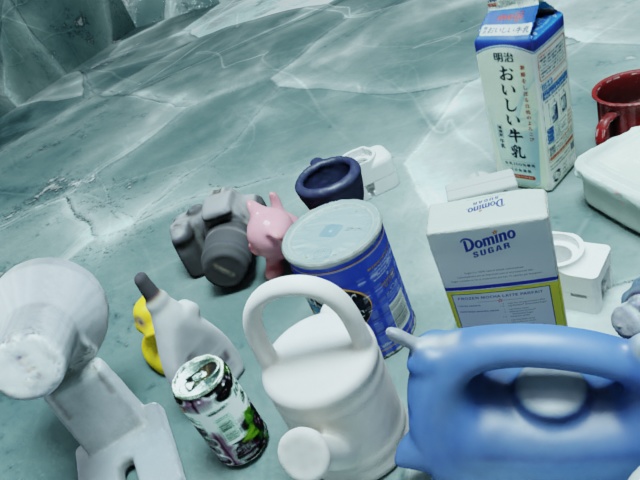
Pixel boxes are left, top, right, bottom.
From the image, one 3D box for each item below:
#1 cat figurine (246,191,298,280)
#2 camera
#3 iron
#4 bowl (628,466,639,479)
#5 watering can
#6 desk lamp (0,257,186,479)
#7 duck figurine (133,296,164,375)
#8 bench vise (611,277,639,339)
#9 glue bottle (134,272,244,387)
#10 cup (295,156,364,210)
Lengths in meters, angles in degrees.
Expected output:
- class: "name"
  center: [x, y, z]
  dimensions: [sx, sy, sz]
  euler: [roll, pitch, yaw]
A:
- class: "cat figurine"
  center: [-0.059, -0.014, 0.751]
  dimensions: [0.067, 0.118, 0.127]
  euler: [-15, 34, 13]
- class: "camera"
  center: [-0.144, -0.001, 0.798]
  dimensions: [0.143, 0.101, 0.136]
  euler: [-17, 34, 10]
- class: "iron"
  center: [0.175, 0.109, 0.414]
  dimensions: [0.257, 0.142, 0.119]
  euler: [-7, 37, 24]
- class: "bowl"
  center: [0.247, 0.197, 0.308]
  dimensions: [0.167, 0.075, 0.167]
  euler: [-16, 34, 11]
- class: "watering can"
  center: [0.005, 0.111, 0.465]
  dimensions: [0.101, 0.194, 0.172]
  euler: [-24, 33, -2]
- class: "desk lamp"
  center: [-0.235, 0.137, 0.555]
  dimensions: [0.118, 0.214, 0.202]
  euler: [-32, 34, -13]
- class: "duck figurine"
  center: [-0.194, 0.101, 0.698]
  dimensions: [0.077, 0.086, 0.104]
  euler: [-25, 33, -3]
- class: "bench vise"
  center: [0.309, -0.007, 0.425]
  dimensions: [0.121, 0.220, 0.208]
  euler: [15, 49, 44]
- class: "glue bottle"
  center: [-0.142, 0.099, 0.590]
  dimensions: [0.037, 0.173, 0.078]
  euler: [11, 46, 41]
- class: "cup"
  center: [0.019, -0.059, 0.788]
  dimensions: [0.091, 0.095, 0.117]
  euler: [-26, 33, -4]
